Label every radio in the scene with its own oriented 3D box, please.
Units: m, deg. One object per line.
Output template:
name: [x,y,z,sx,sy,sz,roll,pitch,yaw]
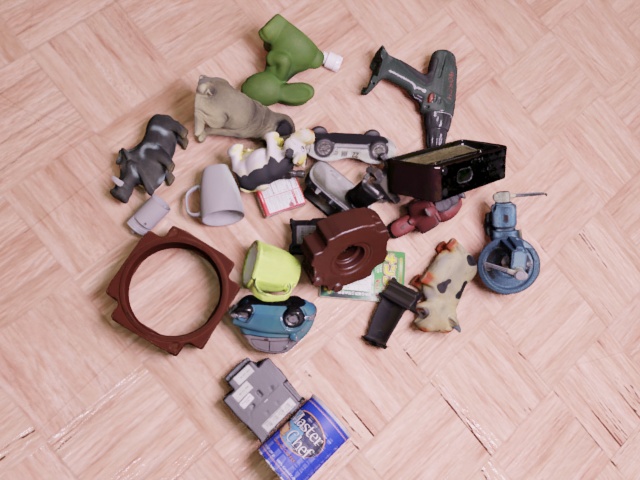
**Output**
radio: [0.260,-0.144,1.078,0.229,0.131,0.073,-20,115,-30]

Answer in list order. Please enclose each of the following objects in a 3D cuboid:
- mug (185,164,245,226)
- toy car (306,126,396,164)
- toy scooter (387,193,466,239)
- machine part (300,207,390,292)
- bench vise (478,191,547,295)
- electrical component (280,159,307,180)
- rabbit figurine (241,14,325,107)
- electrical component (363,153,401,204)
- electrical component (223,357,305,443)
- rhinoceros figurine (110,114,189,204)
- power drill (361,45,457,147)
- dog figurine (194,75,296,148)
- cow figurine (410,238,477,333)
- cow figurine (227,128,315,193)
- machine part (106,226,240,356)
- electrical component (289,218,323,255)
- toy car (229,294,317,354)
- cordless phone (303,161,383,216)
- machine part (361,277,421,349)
mug: [-0.204,-0.087,1.032,0.110,0.080,0.107,-10,71,2]
toy car: [0.058,-0.192,1.105,0.202,0.074,0.056,0,125,-12]
toy scooter: [0.229,-0.062,1.092,0.184,0.135,0.075,-30,87,-17]
machine part: [0.049,0.020,1.006,0.179,0.179,0.056,-19,50,-15]
bench vise: [0.380,0.017,1.069,0.129,0.240,0.223,8,103,9]
electrical component: [-0.074,-0.147,1.069,0.094,0.021,0.063,5,52,4]
rabbit figurine: [-0.082,-0.337,1.096,0.159,0.121,0.170,37,93,-12]
electrical component: [0.132,-0.120,1.103,0.102,0.045,0.078,41,74,-36]
electrical component: [-0.111,0.283,0.990,0.115,0.058,0.134,-40,84,-18]
rhinoceros figurine: [-0.323,-0.152,1.012,0.112,0.073,0.190,28,75,-9]
power drill: [0.198,-0.315,1.157,0.207,0.086,0.232,17,83,-5]
dog figurine: [-0.137,-0.241,1.025,0.191,0.172,0.121,6,90,-5]
cow figurine: [0.255,0.105,1.098,0.127,0.085,0.195,39,71,-2]
cow figurine: [-0.084,-0.149,1.010,0.167,0.068,0.098,-15,82,17]
machine part: [-0.264,0.091,0.978,0.201,0.087,0.201,33,75,-7]
electrical component: [-0.002,-0.003,1.062,0.119,0.047,0.075,3,76,0]
toy car: [-0.087,0.160,1.000,0.162,0.109,0.102,1,98,-4]
cordless phone: [0.045,-0.101,1.031,0.146,0.184,0.089,40,79,-4]
machine part: [0.139,0.150,1.065,0.084,0.039,0.139,31,90,25]
